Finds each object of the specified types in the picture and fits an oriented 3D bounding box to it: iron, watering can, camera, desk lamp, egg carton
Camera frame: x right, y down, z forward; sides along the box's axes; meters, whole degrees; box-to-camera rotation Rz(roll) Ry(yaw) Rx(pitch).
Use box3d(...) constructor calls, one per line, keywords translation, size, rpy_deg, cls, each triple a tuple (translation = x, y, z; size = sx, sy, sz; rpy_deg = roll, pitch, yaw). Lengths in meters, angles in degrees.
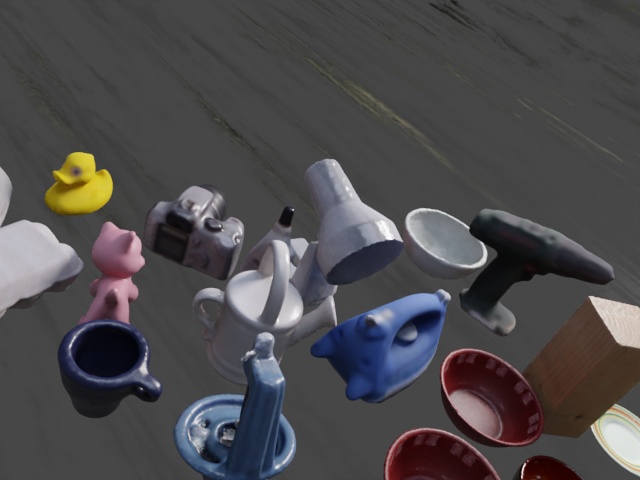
box3d(translation=(0.118, 0.125, 0.817), size=(0.259, 0.141, 0.118), rpy_deg=(-16, 51, -42), cls="iron")
box3d(translation=(-0.065, 0.084, 0.717), size=(0.173, 0.194, 0.100), rpy_deg=(-3, 43, -33), cls="watering can")
box3d(translation=(-0.176, -0.031, 0.880), size=(0.143, 0.101, 0.137), rpy_deg=(24, 35, -1), cls="camera")
box3d(translation=(0.008, 0.003, 0.846), size=(0.118, 0.213, 0.202), rpy_deg=(-7, 46, -36), cls="desk lamp")
box3d(translation=(-0.378, 0.037, 0.701), size=(0.107, 0.069, 0.151), rpy_deg=(35, 37, 15), cls="egg carton")

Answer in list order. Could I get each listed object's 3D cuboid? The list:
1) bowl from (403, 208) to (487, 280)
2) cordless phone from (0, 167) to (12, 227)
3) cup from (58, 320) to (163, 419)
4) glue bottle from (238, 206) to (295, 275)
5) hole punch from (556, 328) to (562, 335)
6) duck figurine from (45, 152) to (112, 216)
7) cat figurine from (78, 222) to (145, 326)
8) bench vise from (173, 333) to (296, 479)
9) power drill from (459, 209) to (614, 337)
box3d(translation=(0.221, 0.020, 1.069), size=(0.168, 0.074, 0.167), rpy_deg=(16, 36, -12), cls="bowl")
box3d(translation=(-0.453, -0.100, 0.734), size=(0.094, 0.185, 0.147), rpy_deg=(8, 39, -22), cls="cordless phone")
box3d(translation=(-0.225, 0.154, 0.619), size=(0.117, 0.095, 0.092), rpy_deg=(30, 36, 8), cls="cup")
box3d(translation=(-0.067, 0.022, 0.813), size=(0.078, 0.173, 0.037), rpy_deg=(43, 39, 24), cls="glue bottle")
box3d(translation=(0.460, 0.183, 0.985), size=(0.101, 0.091, 0.109), rpy_deg=(42, 39, 23), cls="hole punch")
box3d(translation=(-0.360, -0.093, 0.865), size=(0.077, 0.086, 0.105), rpy_deg=(37, 37, 17), cls="duck figurine")
box3d(translation=(-0.258, 0.041, 0.725), size=(0.067, 0.117, 0.127), rpy_deg=(10, 38, -19), cls="cat figurine")
box3d(translation=(-0.057, 0.207, 0.542), size=(0.122, 0.219, 0.207), rpy_deg=(-11, 48, -39), cls="bench vise")
box3d(translation=(0.338, 0.060, 0.971), size=(0.229, 0.208, 0.076), rpy_deg=(37, 37, 17), cls="power drill")
